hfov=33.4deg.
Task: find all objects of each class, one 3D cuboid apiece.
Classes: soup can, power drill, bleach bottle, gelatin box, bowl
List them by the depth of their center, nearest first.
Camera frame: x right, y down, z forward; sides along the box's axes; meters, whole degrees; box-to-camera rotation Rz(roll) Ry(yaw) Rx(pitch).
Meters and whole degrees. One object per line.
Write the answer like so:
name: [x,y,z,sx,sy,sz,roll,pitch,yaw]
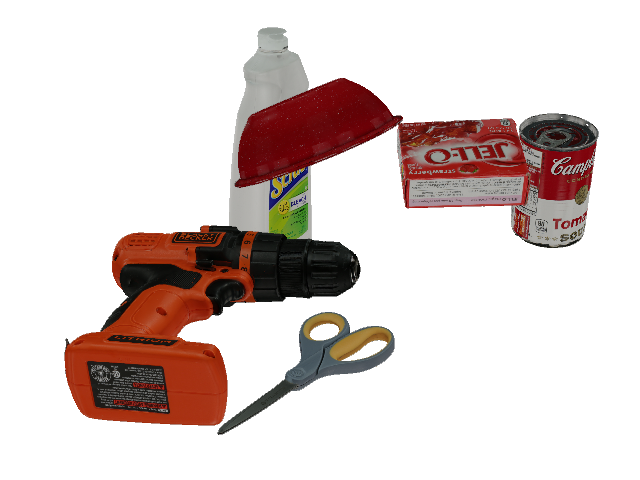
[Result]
power drill: [-0.075,0.050,0.722,0.184,0.057,0.187,0,25,13]
gelatin box: [0.102,-0.057,0.772,0.089,0.030,0.073,-2,39,1]
bowl: [-0.012,-0.102,0.947,0.162,0.055,0.162,-22,9,3]
soup can: [0.207,-0.053,0.953,0.068,0.102,0.068,-1,32,0]
bleach bottle: [-0.056,-0.099,1.139,0.068,0.251,0.102,21,32,36]

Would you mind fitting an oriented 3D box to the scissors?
scissors: [-0.026,0.110,0.944,0.201,0.016,0.096,-18,34,-30]
